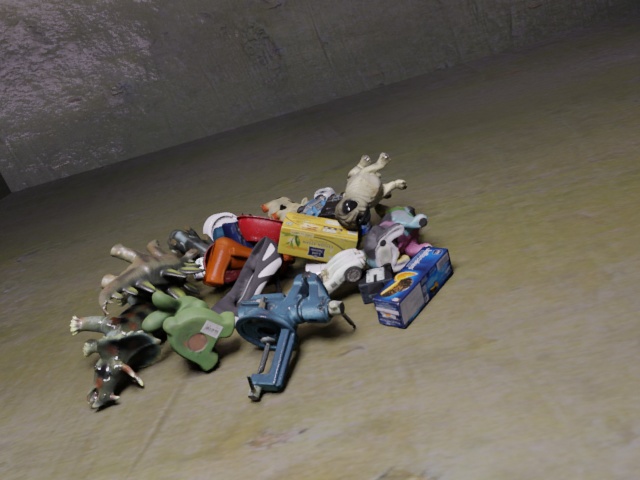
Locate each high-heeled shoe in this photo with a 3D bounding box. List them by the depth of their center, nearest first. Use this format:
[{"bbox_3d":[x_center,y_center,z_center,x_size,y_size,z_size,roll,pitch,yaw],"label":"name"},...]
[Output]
[{"bbox_3d":[-0.183,0.098,1.173,0.249,0.145,0.086,-27,25,-24],"label":"high-heeled shoe"}]

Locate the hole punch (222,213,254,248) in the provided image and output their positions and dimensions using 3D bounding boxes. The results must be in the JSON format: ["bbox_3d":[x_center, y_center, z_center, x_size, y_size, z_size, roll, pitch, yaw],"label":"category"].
[{"bbox_3d":[-0.211,-0.001,1.431,0.092,0.142,0.116,-15,10,1],"label":"hole punch"}]

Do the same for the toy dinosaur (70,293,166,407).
[{"bbox_3d":[-0.397,0.187,1.180,0.192,0.131,0.405,5,21,9],"label":"toy dinosaur"}]

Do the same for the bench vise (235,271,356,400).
[{"bbox_3d":[-0.066,0.176,0.977,0.224,0.128,0.241,2,50,18],"label":"bench vise"}]

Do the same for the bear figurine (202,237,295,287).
[{"bbox_3d":[-0.168,0.067,1.283,0.196,0.132,0.120,18,-11,-18],"label":"bear figurine"}]

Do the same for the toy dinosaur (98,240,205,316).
[{"bbox_3d":[-0.378,0.080,1.201,0.199,0.105,0.471,15,15,13],"label":"toy dinosaur"}]

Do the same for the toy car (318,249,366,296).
[{"bbox_3d":[0.011,0.089,1.119,0.202,0.056,0.074,-39,23,5],"label":"toy car"}]

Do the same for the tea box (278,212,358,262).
[{"bbox_3d":[-0.002,-0.004,1.200,0.170,0.068,0.098,10,24,2],"label":"tea box"}]

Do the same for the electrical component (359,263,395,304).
[{"bbox_3d":[0.119,0.096,1.091,0.075,0.047,0.119,-15,25,8],"label":"electrical component"}]

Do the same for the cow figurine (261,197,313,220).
[{"bbox_3d":[-0.082,-0.076,1.559,0.127,0.085,0.195,-31,26,-14],"label":"cow figurine"}]

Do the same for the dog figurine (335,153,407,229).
[{"bbox_3d":[0.081,-0.099,1.244,0.190,0.121,0.172,-42,6,-23],"label":"dog figurine"}]

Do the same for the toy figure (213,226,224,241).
[{"bbox_3d":[-0.226,-0.014,1.526,0.154,0.057,0.064,-3,-9,-29],"label":"toy figure"}]

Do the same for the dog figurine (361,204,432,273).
[{"bbox_3d":[0.158,-0.016,1.244,0.191,0.108,0.219,-25,21,-10],"label":"dog figurine"}]

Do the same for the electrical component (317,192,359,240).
[{"bbox_3d":[0.050,-0.034,1.309,0.058,0.134,0.115,-7,28,25],"label":"electrical component"}]

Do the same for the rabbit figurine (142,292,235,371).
[{"bbox_3d":[-0.269,0.166,1.071,0.159,0.121,0.170,18,7,-25],"label":"rabbit figurine"}]

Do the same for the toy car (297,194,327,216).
[{"bbox_3d":[-0.008,-0.036,1.384,0.109,0.103,0.161,-34,-16,-32],"label":"toy car"}]

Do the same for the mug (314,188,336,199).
[{"bbox_3d":[0.027,-0.093,1.486,0.081,0.107,0.109,-5,29,23],"label":"mug"}]

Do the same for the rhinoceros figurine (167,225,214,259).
[{"bbox_3d":[-0.363,0.015,1.524,0.191,0.112,0.073,18,69,34],"label":"rhinoceros figurine"}]

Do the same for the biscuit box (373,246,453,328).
[{"bbox_3d":[0.186,0.087,1.051,0.063,0.059,0.203,5,32,41],"label":"biscuit box"}]
